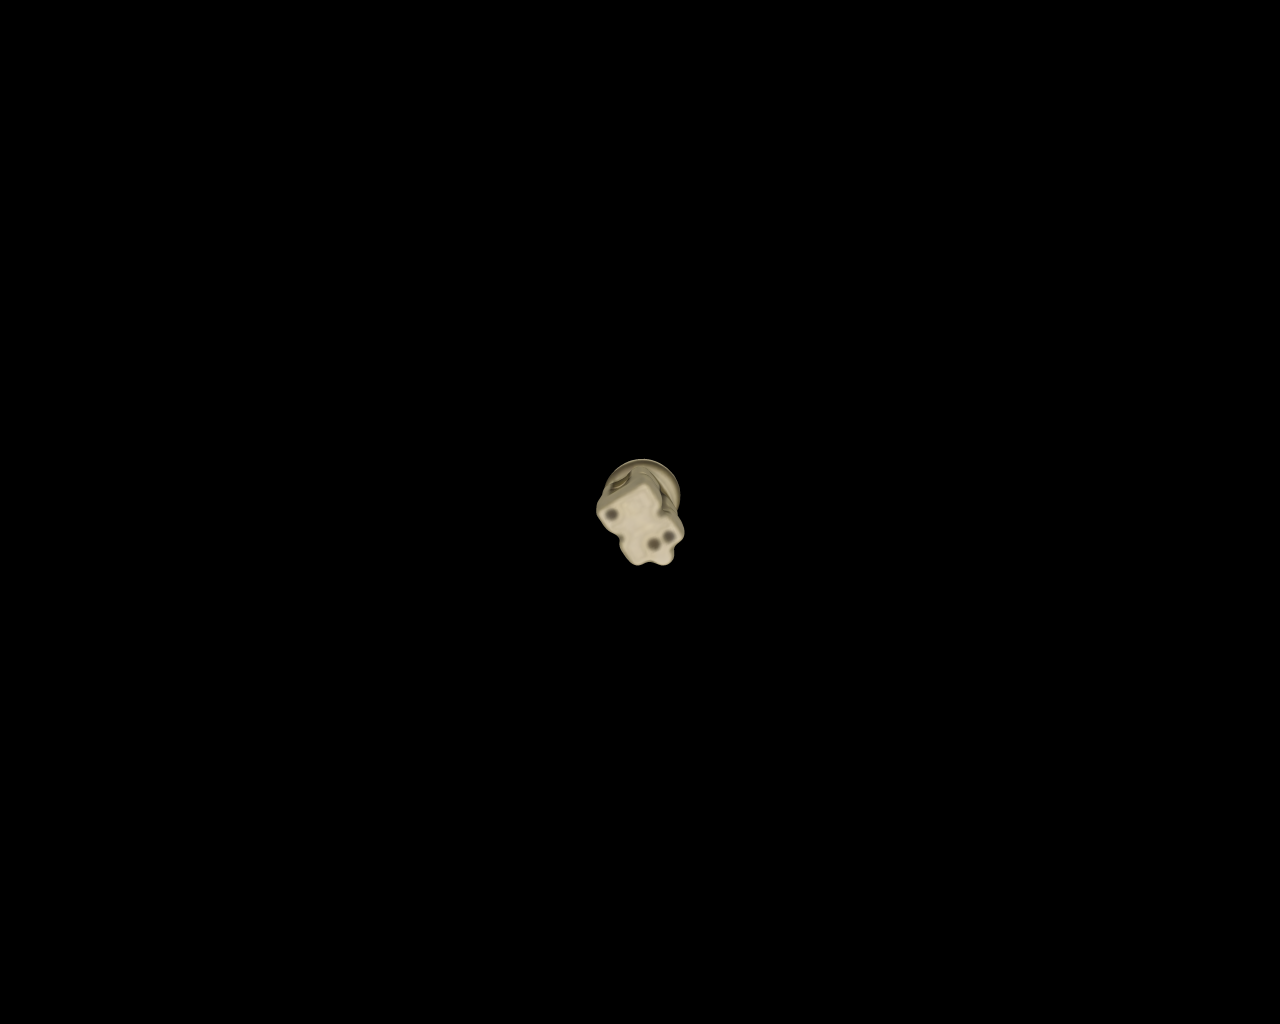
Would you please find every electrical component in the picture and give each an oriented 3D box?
[{"bbox_3d":[0.001,-0.003,0.650,0.048,0.066,0.055,-30,20,12],"label":"electrical component"}]
